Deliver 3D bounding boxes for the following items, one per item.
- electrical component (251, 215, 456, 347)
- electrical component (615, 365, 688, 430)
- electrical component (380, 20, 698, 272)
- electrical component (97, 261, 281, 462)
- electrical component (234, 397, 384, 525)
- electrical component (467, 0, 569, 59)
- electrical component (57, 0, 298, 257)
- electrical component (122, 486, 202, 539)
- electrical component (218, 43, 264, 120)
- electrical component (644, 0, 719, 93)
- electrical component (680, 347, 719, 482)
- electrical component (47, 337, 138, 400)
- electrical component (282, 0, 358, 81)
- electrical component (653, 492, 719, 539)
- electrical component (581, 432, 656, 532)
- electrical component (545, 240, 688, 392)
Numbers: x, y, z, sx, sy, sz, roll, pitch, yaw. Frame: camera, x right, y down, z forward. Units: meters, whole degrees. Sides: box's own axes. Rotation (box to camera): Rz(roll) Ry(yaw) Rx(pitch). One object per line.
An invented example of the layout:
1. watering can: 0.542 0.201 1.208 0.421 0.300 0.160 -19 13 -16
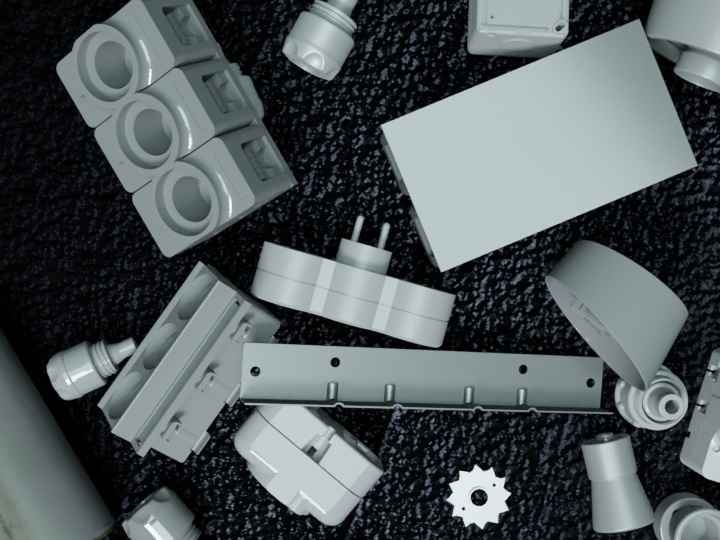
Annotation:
1. electrical component: 0.000 0.000 0.747 0.138 0.052 0.073 16 91 -2
2. electrical component: 0.208 0.091 0.751 0.048 0.062 0.048 0 92 -2
3. electrical component: 0.119 -0.083 0.744 0.186 0.060 0.105 -22 92 -1
4. electrical component: -0.115 0.065 0.736 0.063 0.079 0.121 35 90 -31
5. electrical component: -0.038 0.129 0.749 0.095 0.054 0.059 40 90 -2
6. electrical component: 0.109 -0.199 0.744 0.062 0.061 0.096 3 84 -2
7. electrical component: -0.125 -0.096 0.716 0.089 0.062 0.150 -28 93 33
8. electrical component: -0.132 0.186 0.753 0.043 0.043 0.062 -41 94 0
9. electrical component: -0.092 -0.128 0.749 0.035 0.035 0.061 -23 90 -1
10. electrical component: 0.243 -0.155 0.726 0.108 0.108 0.060 23 97 -2
11. electrical component: 0.269 0.105 0.757 0.050 0.056 0.089 17 91 -2
12. electrical component: -0.185 0.065 0.752 0.061 0.035 0.035 -25 92 -3
13. electrical component: -0.023 -0.167 0.746 0.043 0.043 0.062 29 89 -2
14. electrical component: 0.235 0.183 0.758 0.045 0.055 0.045 0 92 -2
15. electrical component: 0.181 0.148 0.763 0.044 0.044 0.065 -12 87 -1
16. electrical component: 0.171 0.028 0.732 0.099 0.099 0.064 37 84 -2
